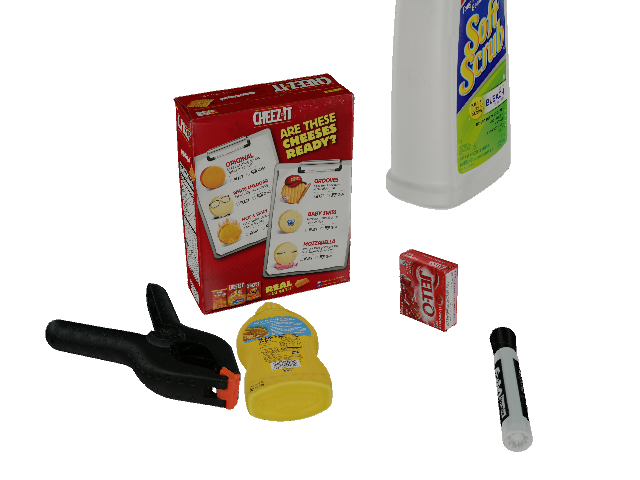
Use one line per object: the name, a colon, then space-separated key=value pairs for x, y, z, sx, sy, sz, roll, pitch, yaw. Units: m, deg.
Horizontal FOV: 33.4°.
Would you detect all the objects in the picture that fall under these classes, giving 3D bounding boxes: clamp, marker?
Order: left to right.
clamp: x=-0.124 y=0.083 z=0.870 sx=0.172 sy=0.039 sz=0.120 roll=22 pitch=36 yaw=25
marker: x=0.129 y=0.097 z=0.728 sx=0.020 sy=0.020 sz=0.121 roll=0 pitch=30 yaw=5

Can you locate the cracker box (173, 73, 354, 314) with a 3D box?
cracker box: x=-0.054 y=-0.046 z=1.059 sx=0.164 sy=0.214 sz=0.072 roll=-12 pitch=32 yaw=-20

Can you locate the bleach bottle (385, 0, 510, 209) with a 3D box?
bleach bottle: x=0.088 y=-0.154 z=0.744 sx=0.068 sy=0.251 sz=0.102 roll=20 pitch=38 yaw=38

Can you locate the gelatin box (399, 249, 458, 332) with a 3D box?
gelatin box: x=0.136 y=0.062 z=1.352 sx=0.073 sy=0.089 sz=0.030 roll=21 pitch=35 yaw=39

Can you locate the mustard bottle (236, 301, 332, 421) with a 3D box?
mustard bottle: x=-0.048 y=0.130 z=1.243 sx=0.096 sy=0.058 sz=0.192 roll=-7 pitch=31 yaw=-7
